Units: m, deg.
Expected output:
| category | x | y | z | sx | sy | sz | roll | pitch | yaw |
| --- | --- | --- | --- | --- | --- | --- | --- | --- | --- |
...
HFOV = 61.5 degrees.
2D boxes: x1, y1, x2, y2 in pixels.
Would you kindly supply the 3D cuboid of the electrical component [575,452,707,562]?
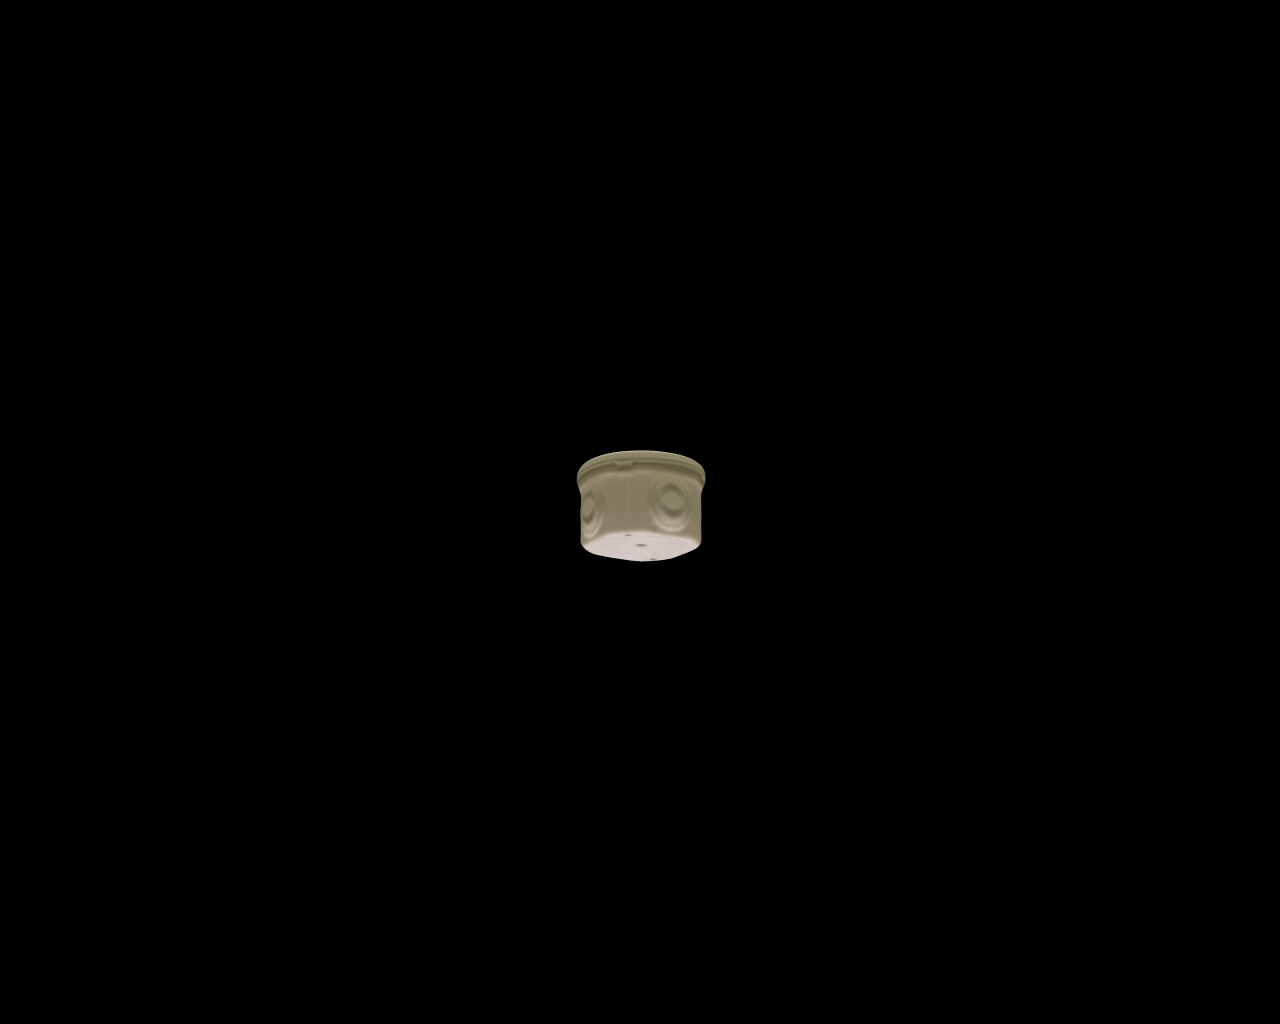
| category | x | y | z | sx | sy | sz | roll | pitch | yaw |
| --- | --- | --- | --- | --- | --- | --- | --- | --- | --- |
| electrical component | 0.001 | -0.003 | 0.650 | 0.080 | 0.051 | 0.080 | 0 | -16 | 0 |
